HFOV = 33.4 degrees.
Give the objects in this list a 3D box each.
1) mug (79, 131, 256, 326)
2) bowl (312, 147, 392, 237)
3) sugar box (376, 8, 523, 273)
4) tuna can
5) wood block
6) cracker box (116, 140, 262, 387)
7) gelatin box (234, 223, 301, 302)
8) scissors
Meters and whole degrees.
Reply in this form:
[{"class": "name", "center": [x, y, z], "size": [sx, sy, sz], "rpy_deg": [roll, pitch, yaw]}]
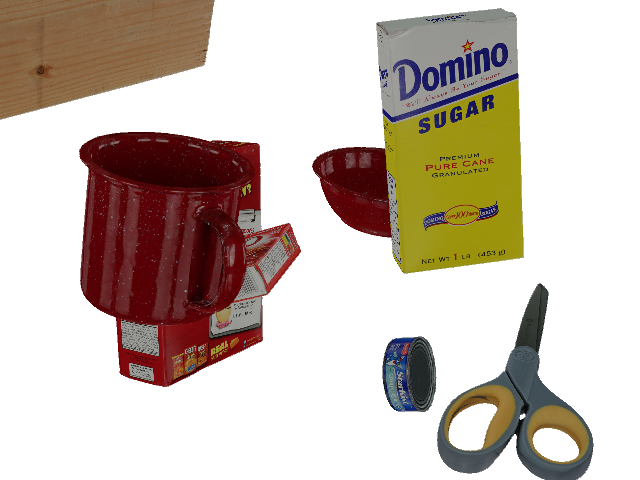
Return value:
[{"class": "mug", "center": [-0.079, -0.002, 0.572], "size": [0.093, 0.081, 0.117], "rpy_deg": [-11, 30, -43]}, {"class": "bowl", "center": [0.069, -0.046, 1.115], "size": [0.162, 0.055, 0.162], "rpy_deg": [6, 23, -3]}, {"class": "sugar box", "center": [0.093, -0.070, 0.757], "size": [0.093, 0.176, 0.048], "rpy_deg": [-8, 21, -5]}, {"class": "tuna can", "center": [0.102, 0.153, 1.221], "size": [0.034, 0.086, 0.086], "rpy_deg": [-5, -2, 26]}, {"class": "wood block", "center": [-0.194, -0.173, 0.841], "size": [0.205, 0.091, 0.090], "rpy_deg": [-22, 53, -35]}, {"class": "cracker box", "center": [-0.130, 0.017, 1.059], "size": [0.072, 0.214, 0.163], "rpy_deg": [7, 15, 32]}, {"class": "gelatin box", "center": [-0.069, 0.022, 0.835], "size": [0.089, 0.030, 0.073], "rpy_deg": [-14, 20, 28]}, {"class": "scissors", "center": [0.141, 0.086, 0.661], "size": [0.096, 0.016, 0.201], "rpy_deg": [19, 35, 27]}]
